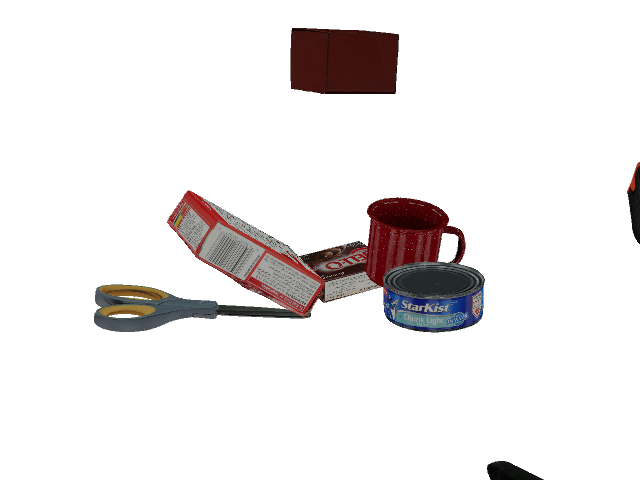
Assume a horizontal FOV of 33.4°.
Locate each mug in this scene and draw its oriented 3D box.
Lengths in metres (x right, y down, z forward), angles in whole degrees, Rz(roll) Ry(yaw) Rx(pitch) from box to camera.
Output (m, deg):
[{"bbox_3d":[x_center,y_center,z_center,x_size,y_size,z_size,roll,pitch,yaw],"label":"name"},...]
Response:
[{"bbox_3d":[0.108,0.007,1.224,0.117,0.081,0.093,4,25,-4],"label":"mug"}]

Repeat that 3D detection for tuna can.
[{"bbox_3d":[0.096,0.047,0.904,0.086,0.034,0.086,-2,18,0],"label":"tuna can"}]

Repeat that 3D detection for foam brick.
[{"bbox_3d":[0.020,-0.150,0.896,0.078,0.051,0.053,-6,16,-35],"label":"foam brick"}]

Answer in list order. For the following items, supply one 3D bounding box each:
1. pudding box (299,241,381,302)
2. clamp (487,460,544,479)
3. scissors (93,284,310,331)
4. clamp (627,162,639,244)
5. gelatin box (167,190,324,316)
[{"bbox_3d":[0.031,0.042,1.477,0.113,0.039,0.090,-16,26,-24],"label":"pudding box"},{"bbox_3d":[0.215,0.241,0.835,0.210,0.036,0.164,0,33,25],"label":"clamp"},{"bbox_3d":[-0.117,0.069,0.973,0.202,0.016,0.096,8,19,11],"label":"scissors"},{"bbox_3d":[0.270,0.008,0.696,0.120,0.039,0.171,-4,46,-22],"label":"clamp"},{"bbox_3d":[-0.048,0.008,0.688,0.089,0.030,0.073,31,4,-28],"label":"gelatin box"}]
